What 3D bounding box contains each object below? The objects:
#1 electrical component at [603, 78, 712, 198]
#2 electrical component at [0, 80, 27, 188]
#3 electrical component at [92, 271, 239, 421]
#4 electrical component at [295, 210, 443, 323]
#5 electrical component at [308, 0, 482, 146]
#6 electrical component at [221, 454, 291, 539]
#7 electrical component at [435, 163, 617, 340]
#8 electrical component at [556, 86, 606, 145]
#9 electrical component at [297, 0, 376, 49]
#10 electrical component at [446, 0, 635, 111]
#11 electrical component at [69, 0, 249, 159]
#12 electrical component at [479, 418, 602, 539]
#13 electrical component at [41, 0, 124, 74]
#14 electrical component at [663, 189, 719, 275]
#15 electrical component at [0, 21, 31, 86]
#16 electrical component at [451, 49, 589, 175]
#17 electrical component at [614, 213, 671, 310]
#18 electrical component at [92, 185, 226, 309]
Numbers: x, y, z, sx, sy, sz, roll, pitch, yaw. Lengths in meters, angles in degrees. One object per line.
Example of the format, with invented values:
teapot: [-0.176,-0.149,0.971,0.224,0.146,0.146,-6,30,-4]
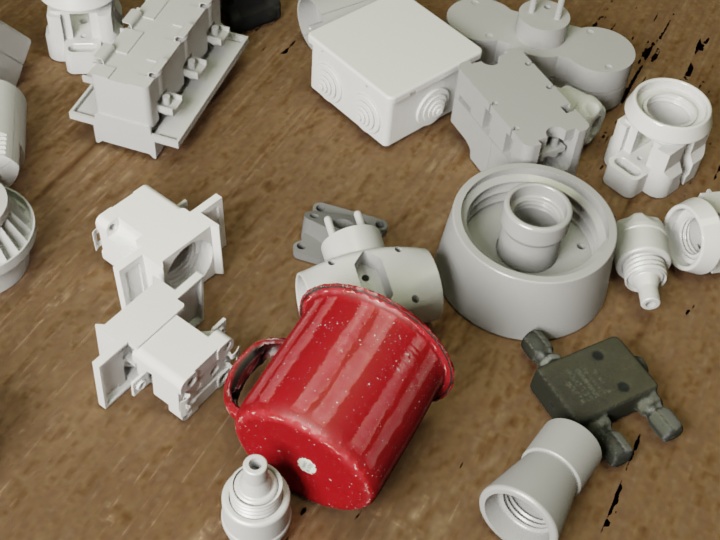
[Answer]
electrical component: [0.203,-0.091,0.723,0.078,0.057,0.058,-32,58,-28]
electrical component: [-0.236,-0.080,0.686,0.043,0.043,0.081,-5,50,-9]
electrical component: [-0.105,0.045,0.591,0.064,0.042,0.081,32,55,19]
electrical component: [0.000,0.000,0.632,0.077,0.043,0.079,-11,64,-14]
electrical component: [0.023,-0.141,0.757,0.100,0.048,0.100,-32,59,-28]
electrical component: [-0.051,0.110,0.525,0.035,0.061,0.035,2,49,-3]
electrical component: [0.102,-0.018,0.650,0.108,0.060,0.108,2,49,-3]
electrical component: [0.139,-0.114,0.753,0.061,0.035,0.035,32,54,25]
electrical component: [-0.001,-0.195,0.805,0.081,0.043,0.043,-24,55,-23]
electrical component: [0.129,-0.168,0.773,0.138,0.073,0.052,17,50,10]
electrical component: [-0.136,-0.143,0.737,0.079,0.063,0.121,16,50,9]
electrical component: [0.096,0.108,0.555,0.044,0.044,0.065,30,49,20]
electrical component: [-0.200,-0.189,0.774,0.058,0.057,0.078,-3,50,-7]
electrical component: [0.225,-0.023,0.675,0.055,0.048,0.066,-6,50,-20]
electrical component: [-0.271,-0.137,0.719,0.047,0.083,0.075,18,88,11]
electrical component: [0.104,-0.095,0.719,0.050,0.055,0.089,-19,53,-19]
electrical component: [0.174,-0.003,0.660,0.035,0.035,0.061,3,52,-2]
electrical component: [-0.121,-0.015,0.642,0.064,0.042,0.081,32,53,26]
